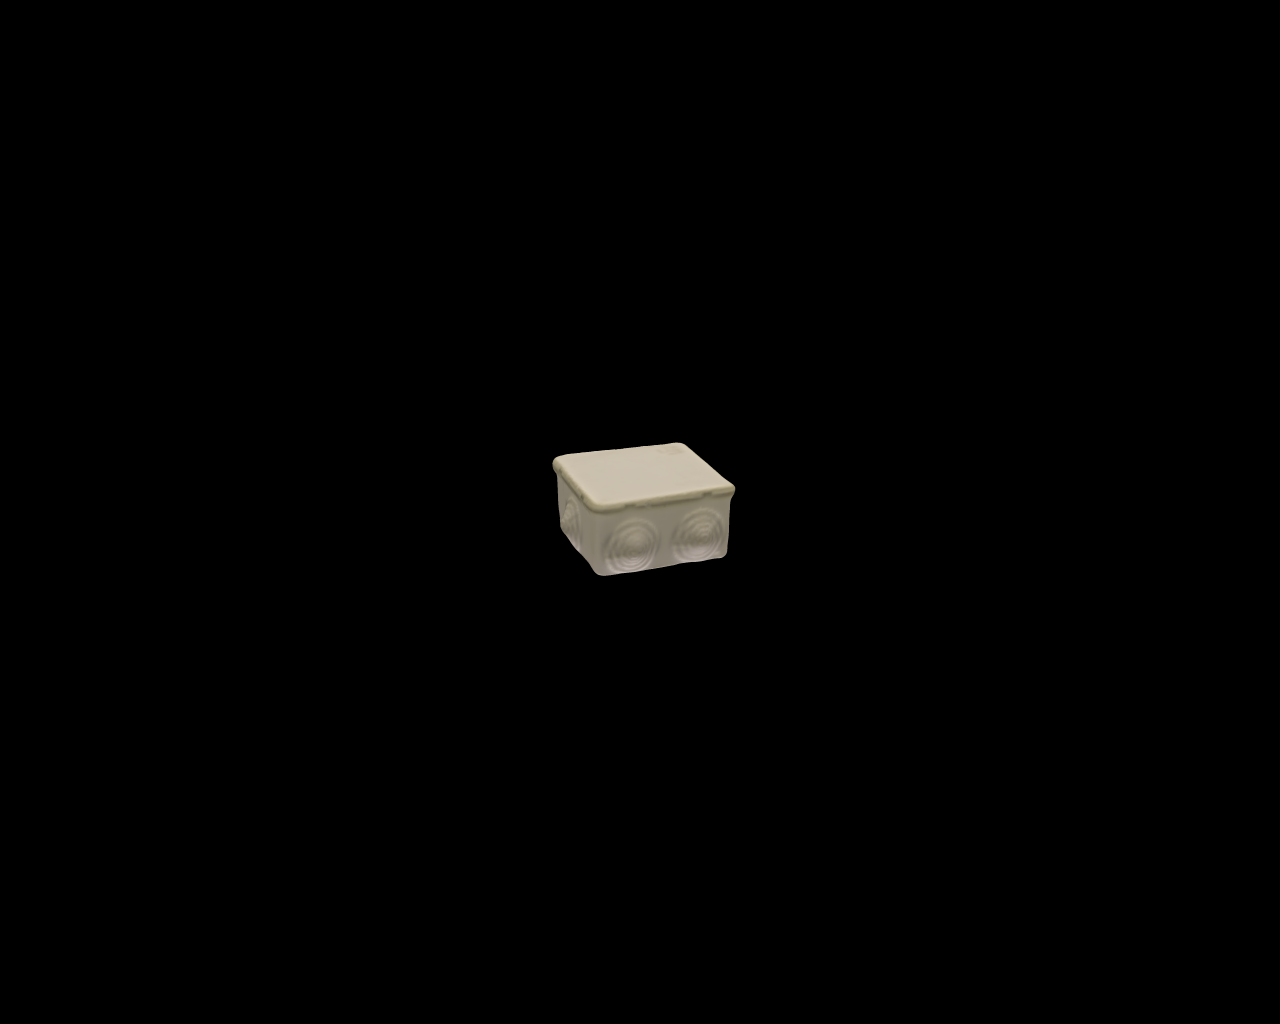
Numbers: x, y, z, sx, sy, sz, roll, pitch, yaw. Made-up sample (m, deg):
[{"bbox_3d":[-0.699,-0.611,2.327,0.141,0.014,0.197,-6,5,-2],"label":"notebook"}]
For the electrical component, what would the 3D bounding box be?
[{"bbox_3d":[0.001,-0.003,0.650,0.100,0.048,0.100,-8,24,-18],"label":"electrical component"}]
